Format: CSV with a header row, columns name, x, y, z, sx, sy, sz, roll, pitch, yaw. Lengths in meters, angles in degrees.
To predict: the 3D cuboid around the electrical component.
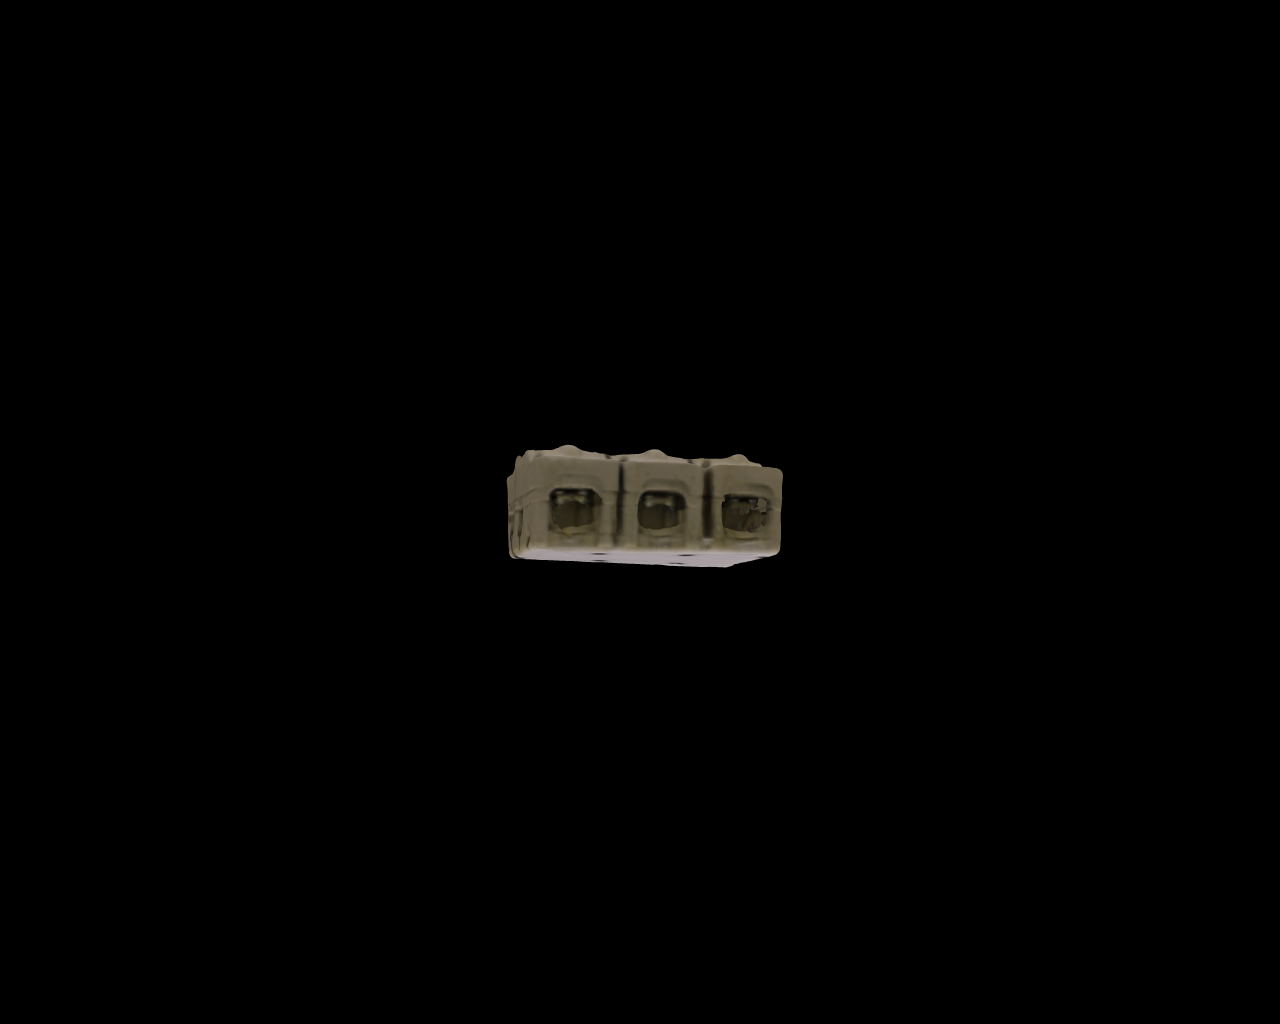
name,x,y,z,sx,sy,sz,roll,pitch,yaw
electrical component,0.001,-0.003,0.650,0.150,0.061,0.089,2,-7,-18
